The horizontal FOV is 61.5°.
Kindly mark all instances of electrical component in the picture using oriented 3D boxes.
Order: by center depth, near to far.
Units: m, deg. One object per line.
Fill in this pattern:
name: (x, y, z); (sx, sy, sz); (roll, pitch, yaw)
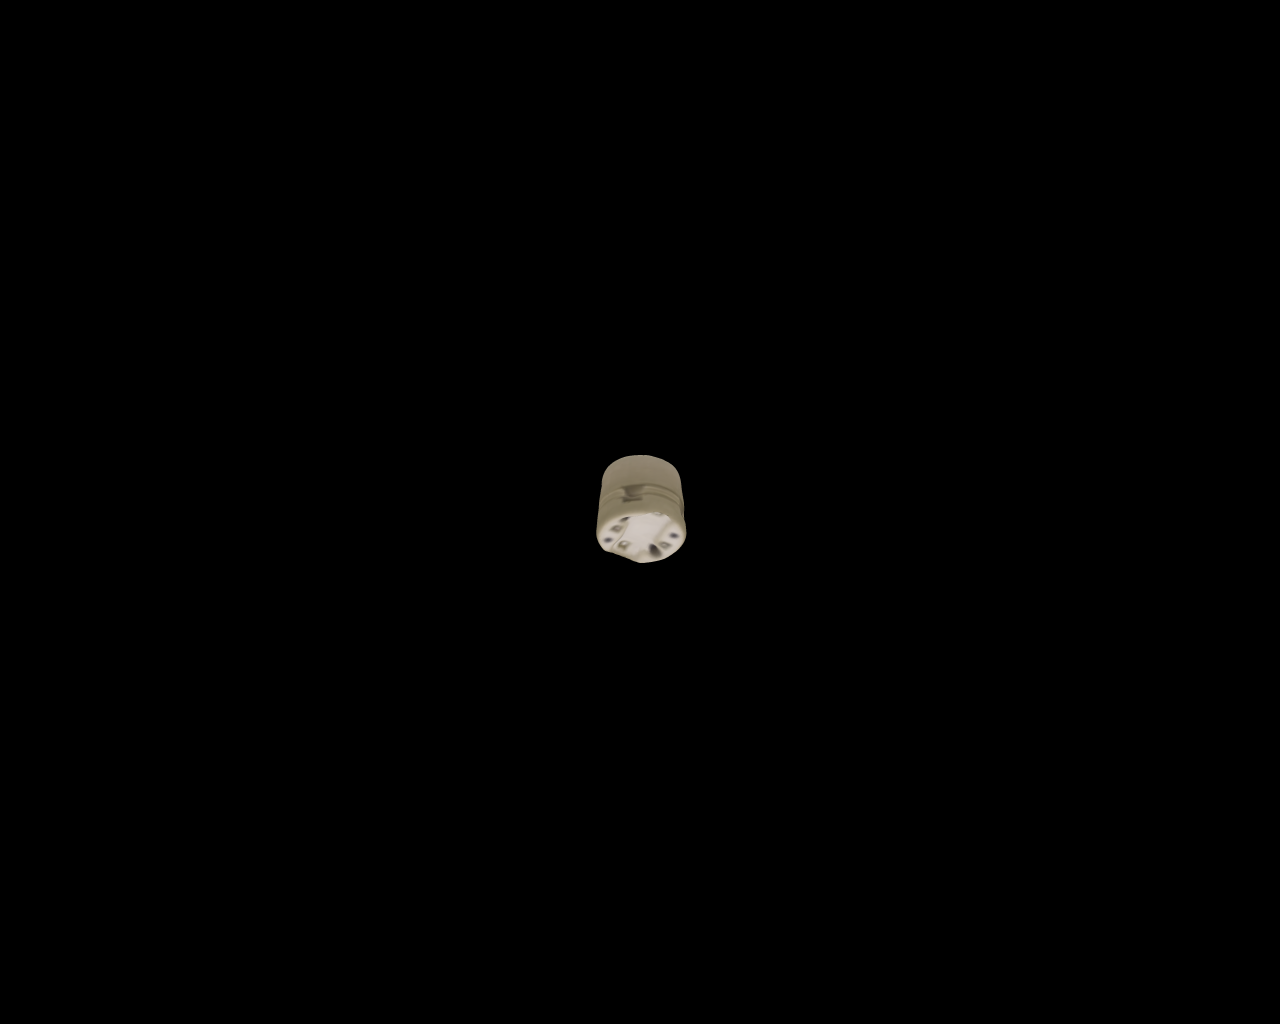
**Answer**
electrical component: (0.001, -0.003, 0.650); (0.055, 0.047, 0.055); (0, -37, 0)
